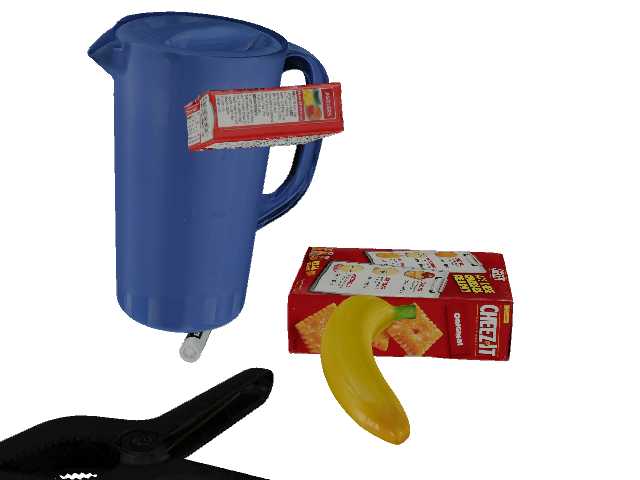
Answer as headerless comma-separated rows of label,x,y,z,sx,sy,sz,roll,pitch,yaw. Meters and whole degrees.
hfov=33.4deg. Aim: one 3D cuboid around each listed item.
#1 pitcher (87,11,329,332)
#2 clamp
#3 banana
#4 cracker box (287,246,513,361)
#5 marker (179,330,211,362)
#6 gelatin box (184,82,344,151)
pitcher,-0.093,-0.054,0.855,0.149,0.243,0.144,18,26,22
clamp,-0.095,0.119,0.585,0.209,0.036,0.165,-1,21,-15
banana,0.033,0.082,0.772,0.069,0.037,0.197,2,23,6
cracker box,0.082,0.063,1.087,0.214,0.072,0.164,2,16,6
marker,-0.109,0.077,1.000,0.020,0.020,0.121,0,22,8
gelatin box,-0.034,-0.069,0.603,0.073,0.030,0.089,-5,3,-15
